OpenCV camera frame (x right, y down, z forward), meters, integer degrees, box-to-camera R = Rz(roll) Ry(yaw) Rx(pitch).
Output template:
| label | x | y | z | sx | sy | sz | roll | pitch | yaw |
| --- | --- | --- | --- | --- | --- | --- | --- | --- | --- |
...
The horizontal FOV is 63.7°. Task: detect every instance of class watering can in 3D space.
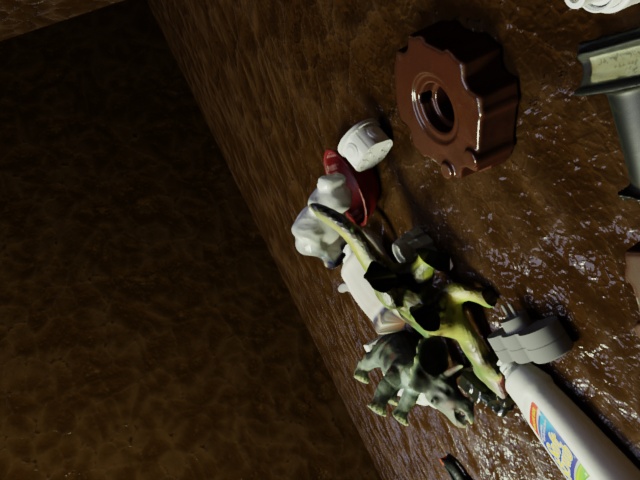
| label | x | y | z | sx | sy | sz | roll | pitch | yaw |
| --- | --- | --- | --- | --- | --- | --- | --- | --- | --- |
| watering can | 0.111 | 0.103 | 1.113 | 0.105 | 0.228 | 0.340 | -25 | -26 | -16 |

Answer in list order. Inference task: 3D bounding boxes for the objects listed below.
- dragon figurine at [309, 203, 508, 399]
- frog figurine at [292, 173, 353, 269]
| label | x | y | z | sx | sy | sz | roll | pitch | yaw |
| --- | --- | --- | --- | --- | --- | --- | --- | --- | --- |
| dragon figurine | 0.147 | 0.100 | 0.857 | 0.415 | 0.123 | 0.238 | 40 | -18 | 23 |
| frog figurine | 0.003 | -0.048 | 0.944 | 0.139 | 0.156 | 0.124 | -39 | 41 | -26 |
